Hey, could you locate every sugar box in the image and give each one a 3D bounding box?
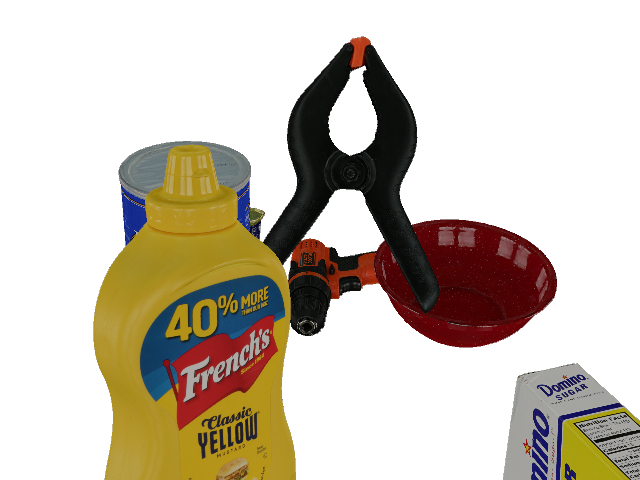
[{"bbox_3d":[0.150,0.144,0.513,0.048,0.093,0.176,-9,27,-22],"label":"sugar box"}]

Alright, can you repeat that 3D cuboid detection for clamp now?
[{"bbox_3d":[0.008,-0.036,0.653,0.120,0.171,0.039,-5,3,-7],"label":"clamp"}]

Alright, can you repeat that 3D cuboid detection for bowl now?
[{"bbox_3d":[0.126,0.046,0.954,0.162,0.055,0.162,2,34,-2],"label":"bowl"}]

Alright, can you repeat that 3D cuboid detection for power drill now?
[{"bbox_3d":[0.053,0.049,1.238,0.187,0.057,0.184,-2,28,2],"label":"power drill"}]

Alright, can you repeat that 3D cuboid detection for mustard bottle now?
[{"bbox_3d":[-0.057,0.051,0.495,0.096,0.192,0.058,-14,22,-36],"label":"mustard bottle"}]

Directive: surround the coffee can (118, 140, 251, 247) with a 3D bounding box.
[{"bbox_3d":[-0.107,0.004,0.864,0.103,0.140,0.103,1,29,-1],"label":"coffee can"}]

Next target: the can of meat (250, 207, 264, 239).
[{"bbox_3d":[-0.113,0.007,1.113,0.102,0.084,0.057,9,17,13],"label":"can of meat"}]
